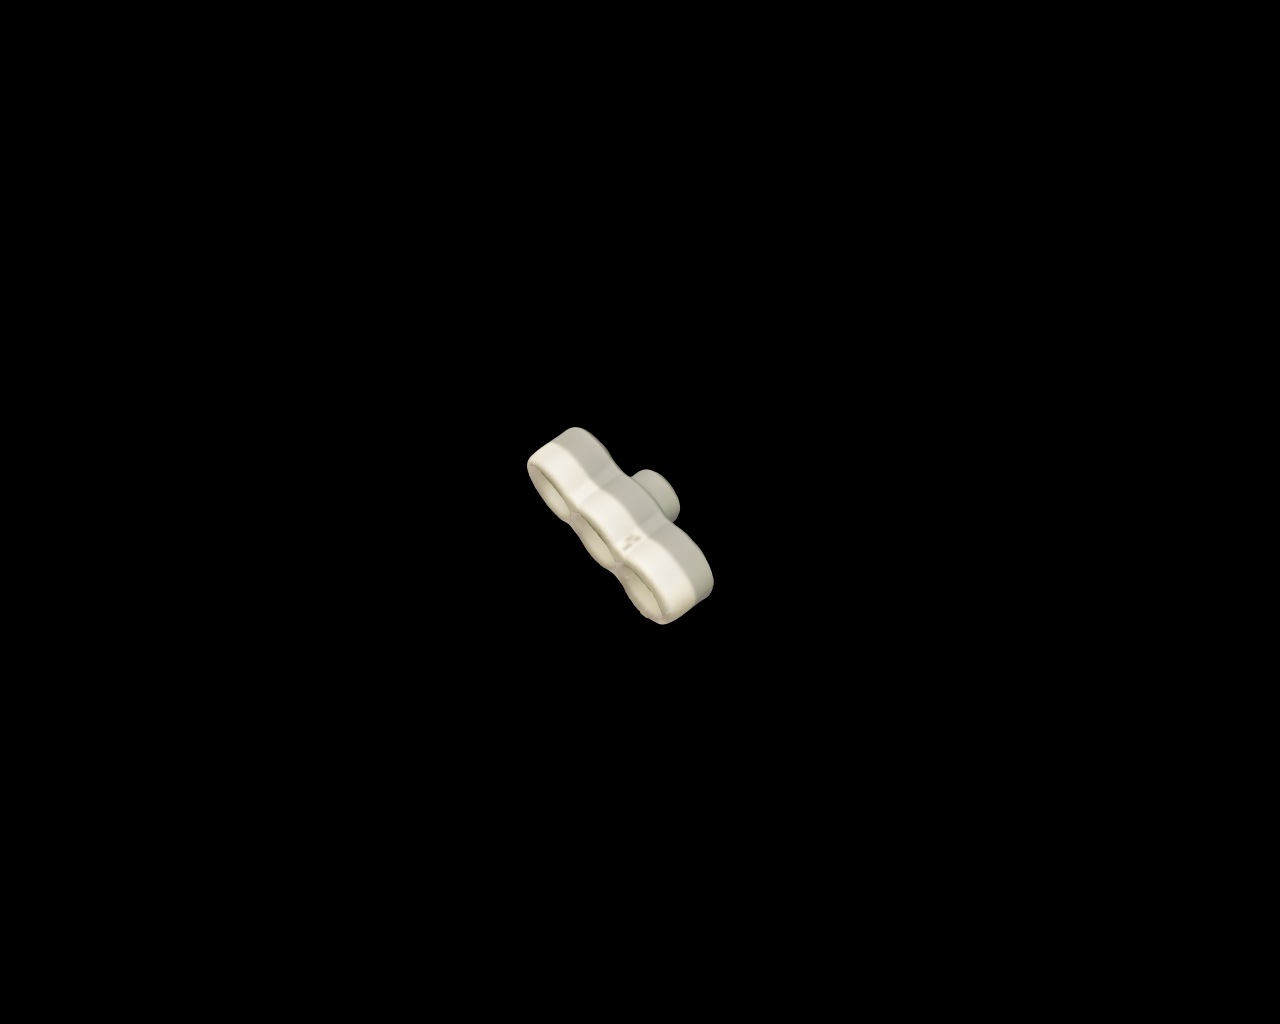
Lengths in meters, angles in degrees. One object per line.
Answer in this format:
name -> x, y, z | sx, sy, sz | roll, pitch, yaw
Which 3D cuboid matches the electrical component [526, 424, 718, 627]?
electrical component -> 0.001, -0.003, 0.650 | 0.074, 0.138, 0.052 | -36, -24, -18
